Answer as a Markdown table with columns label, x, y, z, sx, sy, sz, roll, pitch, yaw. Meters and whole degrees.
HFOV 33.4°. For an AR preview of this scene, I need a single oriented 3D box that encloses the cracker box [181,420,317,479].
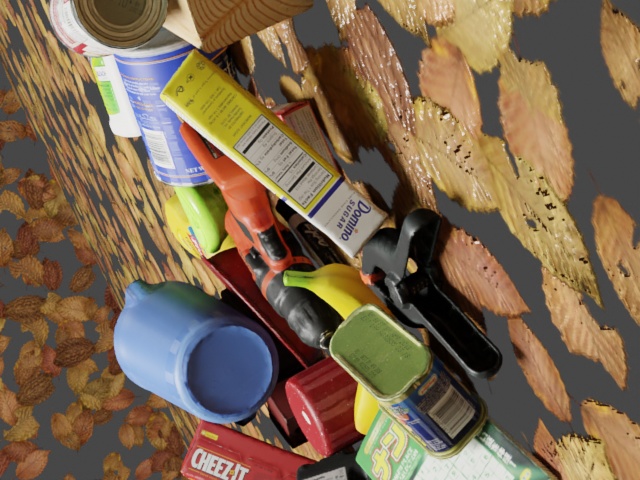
| label | x | y | z | sx | sy | sz | roll | pitch | yaw |
| --- | --- | --- | --- | --- | --- | --- | --- | --- | --- |
| cracker box | -0.053 | 0.268 | 1.194 | 0.164 | 0.072 | 0.213 | 19 | 167 | 9 |

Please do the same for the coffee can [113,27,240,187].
| label | x | y | z | sx | sy | sz | roll | pitch | yaw |
| --- | --- | --- | --- | --- | --- | --- | --- | --- | --- |
| coffee can | -0.123 | -0.134 | 0.973 | 0.103 | 0.102 | 0.140 | 42 | 153 | 52 |

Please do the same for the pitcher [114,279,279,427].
| label | x | y | z | sx | sy | sz | roll | pitch | yaw |
| --- | --- | --- | --- | --- | --- | --- | --- | --- | --- |
| pitcher | -0.125 | 0.127 | 1.140 | 0.243 | 0.149 | 0.145 | -171 | 91 | -68 |

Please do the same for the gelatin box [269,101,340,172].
| label | x | y | z | sx | sy | sz | roll | pitch | yaw |
| --- | --- | --- | --- | --- | --- | --- | --- | --- | --- |
| gelatin box | -0.015 | -0.067 | 0.870 | 0.089 | 0.030 | 0.073 | 65 | 164 | -13 |

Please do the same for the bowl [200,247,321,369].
| label | x | y | z | sx | sy | sz | roll | pitch | yaw |
| --- | --- | --- | --- | --- | --- | --- | --- | --- | --- |
| bowl | -0.044 | 0.057 | 1.052 | 0.162 | 0.055 | 0.162 | 46 | 174 | 6 |

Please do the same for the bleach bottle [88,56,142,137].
| label | x | y | z | sx | sy | sz | roll | pitch | yaw |
| --- | --- | --- | --- | --- | --- | --- | --- | --- | --- |
| bleach bottle | -0.213 | -0.228 | 1.041 | 0.103 | 0.068 | 0.251 | 19 | 133 | 65 |

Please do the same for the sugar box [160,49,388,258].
| label | x | y | z | sx | sy | sz | roll | pitch | yaw |
| --- | --- | --- | --- | --- | --- | --- | --- | --- | --- |
| sugar box | -0.032 | -0.061 | 0.767 | 0.176 | 0.048 | 0.093 | 38 | -177 | -5 |

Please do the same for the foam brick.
| label | x | y | z | sx | sy | sz | roll | pitch | yaw |
| --- | --- | --- | --- | --- | --- | --- | --- | --- | --- |
| foam brick | -0.012 | 0.175 | 1.136 | 0.051 | 0.078 | 0.053 | 52 | 160 | 40 |

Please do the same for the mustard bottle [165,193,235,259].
| label | x | y | z | sx | sy | sz | roll | pitch | yaw |
| --- | --- | --- | --- | --- | --- | --- | --- | --- | --- |
| mustard bottle | -0.115 | 0.003 | 1.225 | 0.096 | 0.058 | 0.192 | 59 | 166 | -26 |

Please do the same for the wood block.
| label | x | y | z | sx | sy | sz | roll | pitch | yaw |
| --- | --- | --- | --- | --- | --- | --- | --- | --- | --- |
| wood block | -0.097 | -0.217 | 0.794 | 0.206 | 0.090 | 0.090 | 39 | 151 | 54 |

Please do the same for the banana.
| label | x | y | z | sx | sy | sz | roll | pitch | yaw |
| --- | --- | --- | --- | --- | --- | --- | --- | --- | --- |
| banana | 0.034 | 0.085 | 0.889 | 0.037 | 0.070 | 0.197 | -87 | -22 | -53 |

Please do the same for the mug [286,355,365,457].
| label | x | y | z | sx | sy | sz | roll | pitch | yaw |
| --- | --- | --- | --- | --- | --- | --- | --- | --- | --- |
| mug | 0.025 | 0.159 | 0.994 | 0.117 | 0.081 | 0.093 | 68 | 163 | -13 |

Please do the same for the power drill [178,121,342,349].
| label | x | y | z | sx | sy | sz | roll | pitch | yaw |
| --- | --- | --- | --- | --- | --- | --- | --- | --- | --- |
| power drill | -0.048 | -0.013 | 0.905 | 0.185 | 0.057 | 0.187 | 52 | 166 | 40 |

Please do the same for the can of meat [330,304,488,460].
| label | x | y | z | sx | sy | sz | roll | pitch | yaw |
| --- | --- | --- | --- | --- | --- | --- | --- | --- | --- |
| can of meat | 0.063 | 0.102 | 0.786 | 0.083 | 0.057 | 0.102 | 48 | 174 | -38 |

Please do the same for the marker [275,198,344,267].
| label | x | y | z | sx | sy | sz | roll | pitch | yaw |
| --- | --- | --- | --- | --- | --- | --- | --- | --- | --- |
| marker | -0.006 | 0.001 | 0.965 | 0.121 | 0.020 | 0.020 | 52 | 160 | 36 |

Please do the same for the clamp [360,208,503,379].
| label | x | y | z | sx | sy | sz | roll | pitch | yaw |
| --- | --- | --- | --- | --- | --- | --- | --- | --- | --- |
| clamp | 0.072 | 0.039 | 0.751 | 0.171 | 0.039 | 0.120 | 167 | 82 | -80 |

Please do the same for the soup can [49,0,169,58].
| label | x | y | z | sx | sy | sz | roll | pitch | yaw |
| --- | --- | --- | --- | --- | --- | --- | --- | --- | --- |
| soup can | -0.150 | -0.165 | 0.752 | 0.102 | 0.068 | 0.068 | 17 | 131 | 68 |
